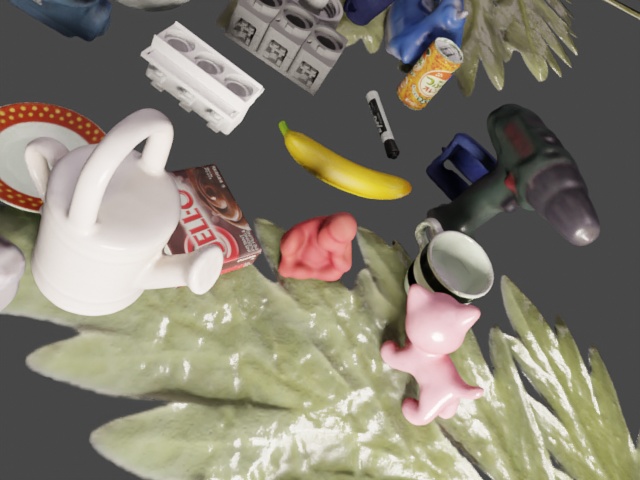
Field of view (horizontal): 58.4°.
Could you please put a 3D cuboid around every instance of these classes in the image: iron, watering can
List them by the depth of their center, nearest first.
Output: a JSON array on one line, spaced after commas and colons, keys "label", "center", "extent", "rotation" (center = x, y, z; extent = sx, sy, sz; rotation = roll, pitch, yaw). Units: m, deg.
[{"label": "watering can", "center": [-0.154, -0.023, 0.449], "extent": [0.173, 0.193, 0.101], "rotation": [24, 49, -16]}, {"label": "iron", "center": [0.191, -0.397, 0.978], "extent": [0.119, 0.141, 0.258], "rotation": [17, 51, -22]}]

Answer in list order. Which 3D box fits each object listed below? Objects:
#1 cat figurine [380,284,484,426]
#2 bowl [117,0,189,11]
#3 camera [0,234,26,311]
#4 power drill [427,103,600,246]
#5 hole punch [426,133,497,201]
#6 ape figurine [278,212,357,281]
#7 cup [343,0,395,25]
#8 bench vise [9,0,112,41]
[{"label": "cat figurine", "center": [0.122, 0.110, 0.584], "extent": [0.067, 0.117, 0.127], "rotation": [-7, 62, -36]}, {"label": "bowl", "center": [-0.227, -0.342, 0.715], "extent": [0.168, 0.074, 0.167], "rotation": [17, 51, -22]}, {"label": "camera", "center": [-0.301, 0.026, 0.385], "extent": [0.137, 0.100, 0.143], "rotation": [36, 46, -5]}, {"label": "power drill", "center": [0.225, -0.046, 0.700], "extent": [0.076, 0.208, 0.229], "rotation": [14, 52, -24]}, {"label": "hole punch", "center": [0.224, -0.109, 0.826], "extent": [0.108, 0.091, 0.101], "rotation": [46, 46, 5]}, {"label": "ape figurine", "center": [0.006, 0.002, 0.605], "extent": [0.078, 0.092, 0.076], "rotation": [41, 46, -1]}, {"label": "cup", "center": [0.068, -0.408, 0.938], "extent": [0.118, 0.094, 0.091], "rotation": [16, 51, -23]}, {"label": "bench vise", "center": [-0.294, -0.304, 0.544], "extent": [0.208, 0.219, 0.121], "rotation": [-1, 59, -33]}]
